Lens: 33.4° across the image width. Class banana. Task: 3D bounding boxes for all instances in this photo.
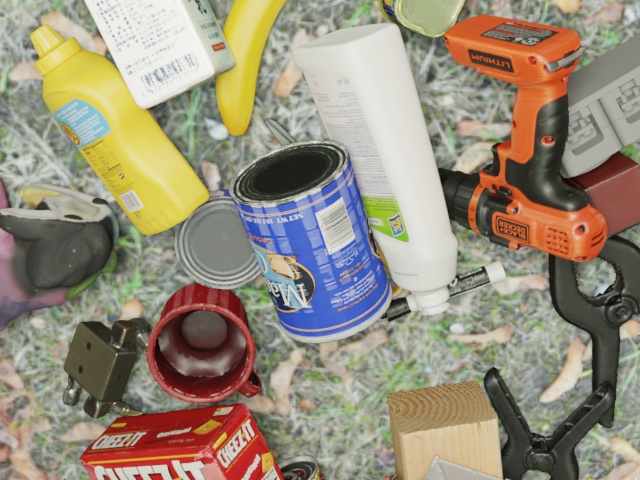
[{"bbox_3d":[-0.043,-0.184,0.898,0.069,0.037,0.198,32,102,-11],"label":"banana"}]

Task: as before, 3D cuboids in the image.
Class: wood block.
[{"bbox_3d":[0.123,0.249,1.008,0.091,0.090,0.206,-8,107,-3],"label":"wood block"}]

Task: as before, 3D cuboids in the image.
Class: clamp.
[{"bbox_3d":[0.271,0.071,0.992,0.210,0.036,0.165,42,101,-15],"label":"clamp"},{"bbox_3d":[0.220,0.198,1.018,0.120,0.039,0.171,1,114,17],"label":"clamp"}]

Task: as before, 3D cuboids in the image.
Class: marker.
[{"bbox_3d":[0.112,0.048,0.985,0.121,0.020,0.020,-21,107,3],"label":"marker"}]

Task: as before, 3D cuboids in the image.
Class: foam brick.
[{"bbox_3d":[0.252,-0.042,0.937,0.051,0.078,0.053,-26,108,3],"label":"foam brick"}]

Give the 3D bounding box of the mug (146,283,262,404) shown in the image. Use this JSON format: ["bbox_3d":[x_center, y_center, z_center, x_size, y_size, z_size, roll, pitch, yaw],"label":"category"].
[{"bbox_3d":[-0.096,0.095,0.953,0.117,0.081,0.093,42,100,-14],"label":"mug"}]

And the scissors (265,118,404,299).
[{"bbox_3d":[0.038,-0.040,0.957,0.096,0.016,0.201,-27,106,3],"label":"scissors"}]

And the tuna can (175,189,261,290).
[{"bbox_3d":[-0.086,-0.001,0.951,0.086,0.034,0.086,-1,106,-3],"label":"tuna can"}]

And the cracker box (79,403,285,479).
[{"bbox_3d":[-0.101,0.261,0.971,0.164,0.072,0.213,-13,111,35],"label":"cracker box"}]

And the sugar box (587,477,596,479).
[{"bbox_3d":[0.256,0.332,1.038,0.048,0.093,0.176,21,104,-9],"label":"sugar box"}]

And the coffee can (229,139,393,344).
[{"bbox_3d":[-0.006,0.001,0.897,0.103,0.103,0.140,-18,119,2],"label":"coffee can"}]

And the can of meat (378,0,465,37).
[{"bbox_3d":[0.092,-0.219,0.872,0.057,0.084,0.102,21,104,-10],"label":"can of meat"}]

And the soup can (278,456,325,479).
[{"bbox_3d":[-0.012,0.266,1.016,0.068,0.068,0.102,-25,106,4],"label":"soup can"}]

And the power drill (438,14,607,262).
[{"bbox_3d":[0.147,-0.083,0.865,0.057,0.185,0.187,-34,127,-34],"label":"power drill"}]

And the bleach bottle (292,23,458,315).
[{"bbox_3d":[0.059,-0.054,0.909,0.068,0.103,0.251,-27,109,-25],"label":"bleach bottle"}]

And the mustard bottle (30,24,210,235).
[{"bbox_3d":[-0.176,-0.095,0.889,0.058,0.096,0.191,-43,106,-28],"label":"mustard bottle"}]

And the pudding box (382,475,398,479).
[{"bbox_3d":[0.048,0.277,0.953,0.090,0.039,0.113,-21,106,13],"label":"pudding box"}]
